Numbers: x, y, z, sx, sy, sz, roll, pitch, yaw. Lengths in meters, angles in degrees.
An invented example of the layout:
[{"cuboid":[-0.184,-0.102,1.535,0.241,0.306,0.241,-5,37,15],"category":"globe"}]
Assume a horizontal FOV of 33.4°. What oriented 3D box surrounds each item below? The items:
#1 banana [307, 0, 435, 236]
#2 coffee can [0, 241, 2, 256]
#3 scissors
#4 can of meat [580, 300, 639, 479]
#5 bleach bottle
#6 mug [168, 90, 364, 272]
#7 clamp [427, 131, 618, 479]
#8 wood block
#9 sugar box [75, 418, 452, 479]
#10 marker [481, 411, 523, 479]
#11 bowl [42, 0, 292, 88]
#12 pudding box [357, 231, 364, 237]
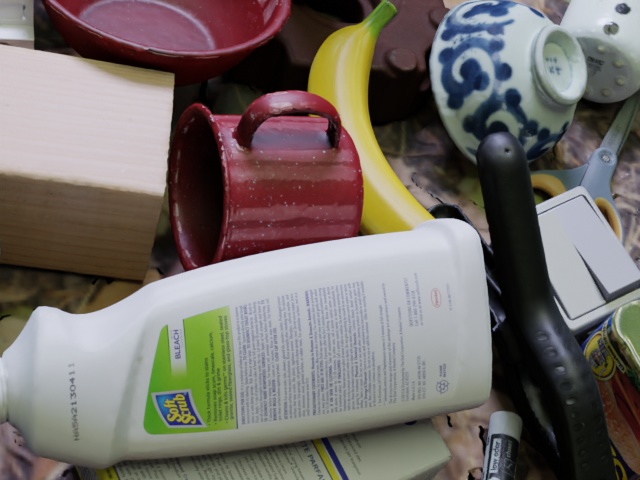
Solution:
[{"cuboid":[0.030,-0.057,0.635,0.037,0.070,0.198,30,42,-55],"category":"banana"},{"cuboid":[-0.217,0.051,0.499,0.102,0.103,0.140,12,54,-10],"category":"coffee can"},{"cuboid":[0.182,-0.056,0.757,0.096,0.016,0.201,20,53,-4],"category":"scissors"},{"cuboid":[0.187,0.094,0.613,0.057,0.084,0.102,-11,62,-26],"category":"can of meat"},{"cuboid":[-0.043,0.049,0.512,0.250,0.068,0.102,-5,90,-20],"category":"bleach bottle"},{"cuboid":[-0.026,-0.034,0.564,0.081,0.117,0.093,-2,49,-25],"category":"mug"},{"cuboid":[0.116,0.051,0.614,0.036,0.164,0.210,-20,87,-8],"category":"clamp"},{"cuboid":[-0.190,-0.048,0.583,0.206,0.090,0.091,7,55,-13],"category":"wood block"},{"cuboid":[-0.029,0.113,0.555,0.175,0.048,0.093,-15,62,-30],"category":"sugar box"},{"cuboid":[0.095,0.150,0.586,0.020,0.020,0.121,20,53,-4],"category":"marker"},{"cuboid":[-0.101,-0.143,0.650,0.162,0.055,0.162,11,45,-12],"category":"bowl"},{"cuboid":[-0.004,0.001,0.642,0.089,0.039,0.113,-10,61,-24],"category":"pudding box"}]
